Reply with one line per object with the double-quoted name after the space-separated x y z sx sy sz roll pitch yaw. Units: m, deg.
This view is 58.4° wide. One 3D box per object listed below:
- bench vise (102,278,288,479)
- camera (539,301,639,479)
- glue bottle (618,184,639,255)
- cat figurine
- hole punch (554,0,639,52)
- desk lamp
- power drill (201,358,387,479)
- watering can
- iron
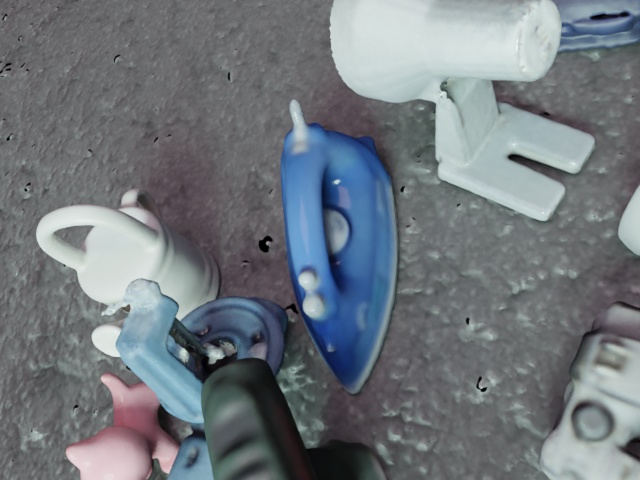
-0.090 0.127 0.467 0.121 0.220 0.207 -15 63 15 "bench vise"
0.244 0.129 0.403 0.136 0.101 0.143 20 76 28 "camera"
0.270 -0.046 0.428 0.078 0.173 0.037 -37 59 3 "glue bottle"
-0.184 0.186 0.537 0.067 0.118 0.127 -19 62 13 "cat figurine"
0.269 -0.252 0.566 0.108 0.091 0.101 1 68 22 "hole punch"
0.129 -0.139 0.501 0.202 0.214 0.118 29 80 29 "desk lamp"
-0.002 0.198 0.407 0.075 0.209 0.229 -35 60 5 "power drill"
-0.186 0.025 0.565 0.101 0.194 0.172 -33 60 5 "watering can"
0.005 0.002 0.530 0.118 0.142 0.258 -12 64 17 "iron"
